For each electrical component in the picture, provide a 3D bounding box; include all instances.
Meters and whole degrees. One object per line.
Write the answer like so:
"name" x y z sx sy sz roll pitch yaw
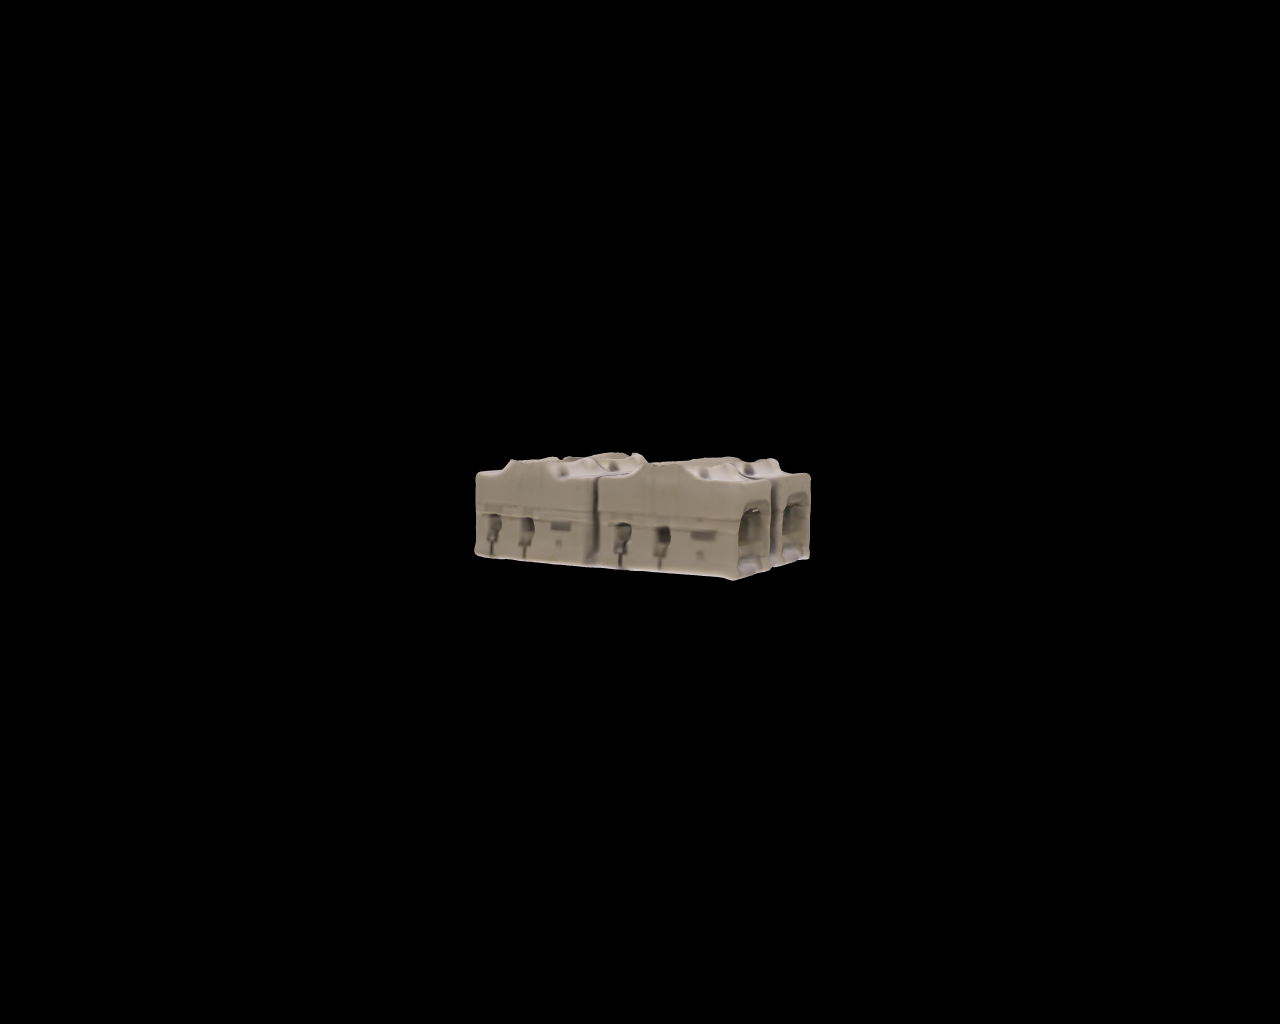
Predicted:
"electrical component" 0.001 -0.003 0.650 0.186 0.060 0.105 4 7 33
